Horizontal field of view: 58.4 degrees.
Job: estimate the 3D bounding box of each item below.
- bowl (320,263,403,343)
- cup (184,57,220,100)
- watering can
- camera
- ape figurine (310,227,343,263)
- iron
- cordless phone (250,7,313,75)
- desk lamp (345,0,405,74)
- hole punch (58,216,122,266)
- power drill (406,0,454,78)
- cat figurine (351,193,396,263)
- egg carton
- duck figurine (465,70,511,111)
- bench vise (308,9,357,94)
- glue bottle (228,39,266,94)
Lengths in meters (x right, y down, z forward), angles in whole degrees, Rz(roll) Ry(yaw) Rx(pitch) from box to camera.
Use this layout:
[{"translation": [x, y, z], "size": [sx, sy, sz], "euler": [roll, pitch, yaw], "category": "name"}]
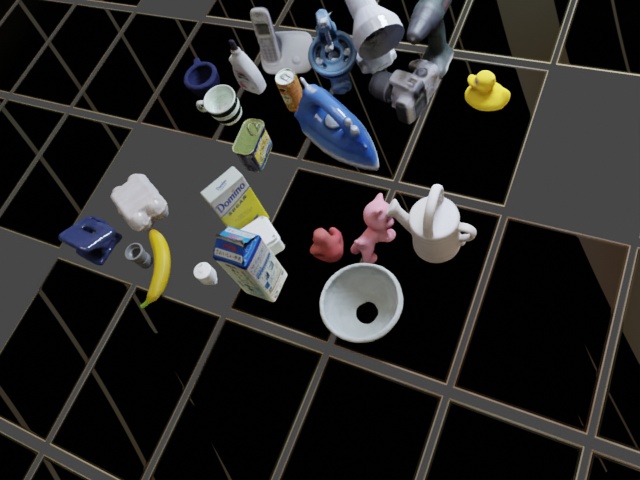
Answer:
[{"translation": [0.087, 0.135, 1.149], "size": [0.167, 0.075, 0.167], "euler": [-6, 63, 12], "category": "bowl"}, {"translation": [-0.303, -0.415, 1.513], "size": [0.091, 0.095, 0.117], "euler": [-22, 61, 3], "category": "cup"}, {"translation": [0.218, -0.037, 1.132], "size": [0.172, 0.194, 0.101], "euler": [-6, 63, 12], "category": "watering can"}, {"translation": [0.194, -0.372, 1.360], "size": [0.136, 0.101, 0.143], "euler": [29, 74, 25], "category": "camera"}, {"translation": [0.011, 0.004, 1.223], "size": [0.078, 0.092, 0.076], "euler": [-27, 60, 1], "category": "ape figurine"}, {"translation": [0.041, -0.274, 1.327], "size": [0.119, 0.142, 0.257], "euler": [-41, 61, -8], "category": "iron"}, {"translation": [-0.096, -0.511, 1.456], "size": [0.147, 0.185, 0.094], "euler": [1, 64, 15], "category": "cordless phone"}, {"translation": [0.118, -0.502, 1.380], "size": [0.118, 0.214, 0.203], "euler": [-26, 60, 1], "category": "desk lamp"}, {"translation": [-0.553, -0.009, 1.377], "size": [0.108, 0.091, 0.101], "euler": [22, 71, 23], "category": "hole punch"}, {"translation": [0.262, -0.483, 1.336], "size": [0.075, 0.209, 0.230], "euler": [15, 69, 21], "category": "power drill"}, {"translation": [0.111, -0.029, 1.199], "size": [0.067, 0.118, 0.128], "euler": [32, 76, 26], "category": "cat figurine"}, {"translation": [-0.442, -0.092, 1.402], "size": [0.107, 0.069, 0.150], "euler": [-41, 61, -8], "category": "egg carton"}, {"translation": [0.382, -0.348, 1.307], "size": [0.104, 0.086, 0.077], "euler": [21, 71, 23], "category": "duck figurine"}, {"translation": [0.009, -0.490, 1.398], "size": [0.121, 0.220, 0.207], "euler": [-32, 61, -2], "category": "bench vise"}, {"translation": [-0.197, -0.445, 1.456], "size": [0.078, 0.173, 0.037], "euler": [22, 71, 24], "category": "glue bottle"}]
